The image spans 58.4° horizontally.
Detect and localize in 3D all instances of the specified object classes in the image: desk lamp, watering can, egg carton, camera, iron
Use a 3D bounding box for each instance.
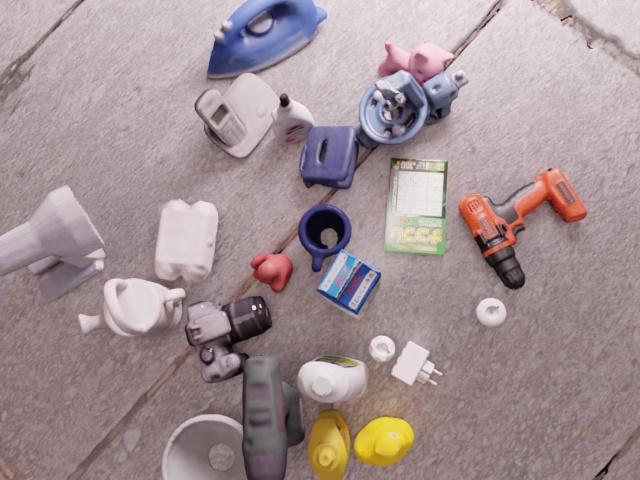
[{"bbox_3d":[-0.454,0.012,0.986,0.203,0.213,0.118,-34,79,-1],"label":"desk lamp"},{"bbox_3d":[-0.318,0.120,0.966,0.173,0.194,0.101,-41,79,-3],"label":"watering can"},{"bbox_3d":[-0.242,0.001,1.043,0.107,0.069,0.150,3,81,6],"label":"egg carton"},{"bbox_3d":[-0.152,0.162,0.992,0.137,0.101,0.143,-20,79,1],"label":"camera"},{"bbox_3d":[-0.118,-0.402,1.063,0.258,0.141,0.118,-35,79,-1],"label":"iron"}]

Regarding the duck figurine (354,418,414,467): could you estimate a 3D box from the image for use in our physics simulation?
[{"bbox_3d":[0.106,0.339,0.948,0.104,0.086,0.077,-20,79,1],"label":"duck figurine"}]

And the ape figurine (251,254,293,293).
[{"bbox_3d":[-0.087,0.055,1.009,0.076,0.092,0.078,-22,79,1],"label":"ape figurine"}]

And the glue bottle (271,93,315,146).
[{"bbox_3d":[-0.054,-0.219,1.011,0.078,0.173,0.037,-27,79,0],"label":"glue bottle"}]

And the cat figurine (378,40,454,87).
[{"bbox_3d":[0.172,-0.326,1.038,0.127,0.118,0.067,26,84,9],"label":"cat figurine"}]

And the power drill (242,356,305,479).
[{"bbox_3d":[-0.074,0.299,0.908,0.075,0.208,0.230,-8,80,4],"label":"power drill"}]

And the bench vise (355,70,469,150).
[{"bbox_3d":[0.150,-0.253,0.975,0.207,0.220,0.121,-44,79,-3],"label":"bench vise"}]

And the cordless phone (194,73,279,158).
[{"bbox_3d":[-0.150,-0.239,1.017,0.094,0.185,0.148,32,84,10],"label":"cordless phone"}]

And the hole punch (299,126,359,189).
[{"bbox_3d":[0.015,-0.150,1.035,0.101,0.091,0.109,10,81,7],"label":"hole punch"}]

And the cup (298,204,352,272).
[{"bbox_3d":[0.009,0.004,1.008,0.091,0.095,0.118,11,82,7],"label":"cup"}]

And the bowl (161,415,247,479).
[{"bbox_3d":[-0.177,0.378,0.971,0.167,0.075,0.167,-1,80,5],"label":"bowl"}]
